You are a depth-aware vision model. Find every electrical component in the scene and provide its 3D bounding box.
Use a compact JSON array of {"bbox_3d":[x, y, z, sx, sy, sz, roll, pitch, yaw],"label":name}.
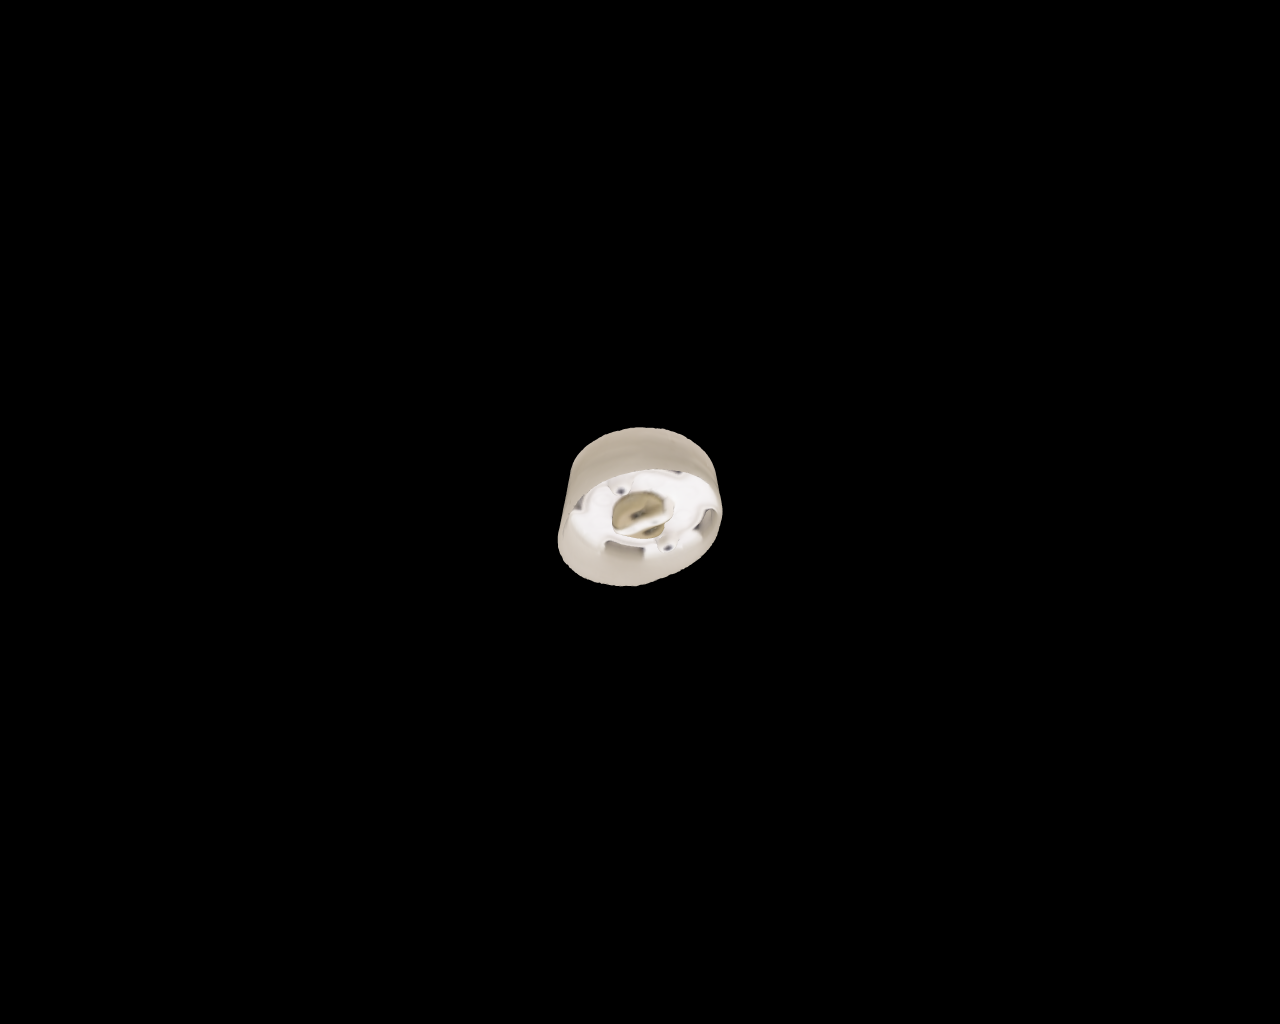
[{"bbox_3d":[0.001,-0.003,0.650,0.099,0.064,0.099,0,-40,0],"label":"electrical component"}]
